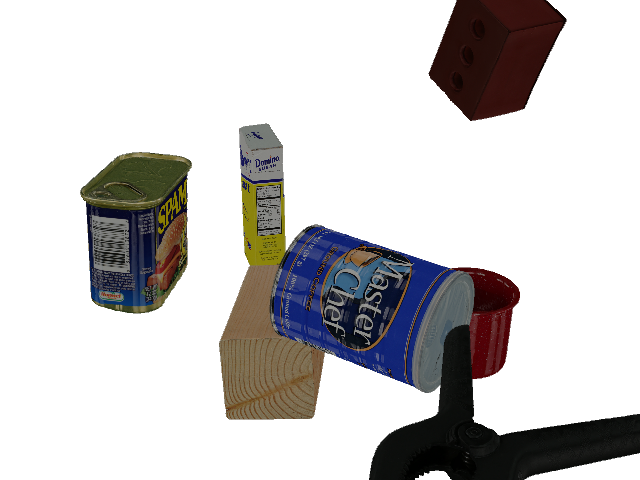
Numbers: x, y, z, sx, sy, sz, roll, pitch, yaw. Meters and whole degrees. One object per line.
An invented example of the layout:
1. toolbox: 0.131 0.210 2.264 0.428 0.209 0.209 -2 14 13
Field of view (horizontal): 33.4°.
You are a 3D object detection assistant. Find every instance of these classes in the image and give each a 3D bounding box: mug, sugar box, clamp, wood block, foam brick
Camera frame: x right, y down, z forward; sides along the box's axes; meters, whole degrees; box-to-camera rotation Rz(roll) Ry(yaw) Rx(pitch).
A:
1. mug: 0.145 0.078 1.071 0.093 0.081 0.117 -3 27 -10
2. sugar box: -0.073 -0.047 1.325 0.048 0.176 0.093 -9 25 -11
3. clamp: 0.093 0.130 0.688 0.209 0.036 0.165 -26 39 -33
4. wood block: -0.044 0.102 1.133 0.091 0.090 0.206 -2 19 5
5. foam brick: 0.115 -0.127 0.706 0.051 0.053 0.078 -18 -35 -30

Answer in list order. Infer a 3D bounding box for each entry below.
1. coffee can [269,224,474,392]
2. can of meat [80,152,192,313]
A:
1. coffee can: 0.043 0.055 0.890 0.140 0.103 0.102 19 8 26
2. can of meat: -0.128 -0.007 0.757 0.057 0.084 0.102 6 23 8
